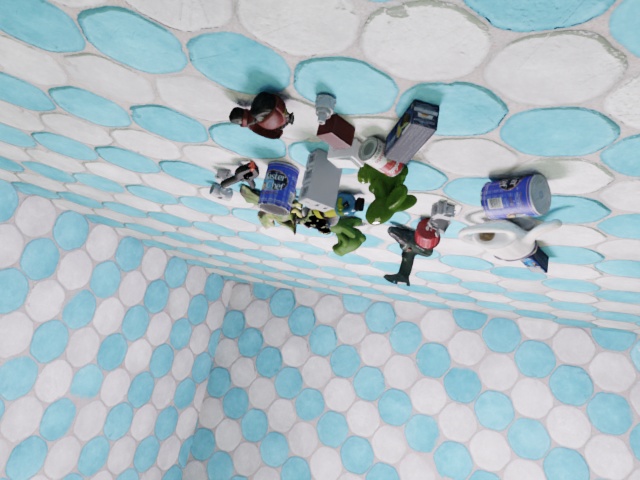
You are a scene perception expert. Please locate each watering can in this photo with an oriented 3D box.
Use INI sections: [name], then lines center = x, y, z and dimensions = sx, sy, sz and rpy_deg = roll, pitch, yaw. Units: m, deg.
[watering can]
center = 0.609, -0.006, 1.609
dimensions = 0.346, 0.105, 0.222
rpy_deg = -4, 159, 45

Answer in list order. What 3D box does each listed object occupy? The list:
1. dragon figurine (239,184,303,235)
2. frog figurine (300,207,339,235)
[dragon figurine]
center = -0.181, -0.130, 1.835
dimensions = 0.243, 0.124, 0.402
rpy_deg = 19, 157, 9
[frog figurine]
center = 0.006, -0.093, 1.848
dimensions = 0.137, 0.121, 0.162
rpy_deg = -1, -162, 14
